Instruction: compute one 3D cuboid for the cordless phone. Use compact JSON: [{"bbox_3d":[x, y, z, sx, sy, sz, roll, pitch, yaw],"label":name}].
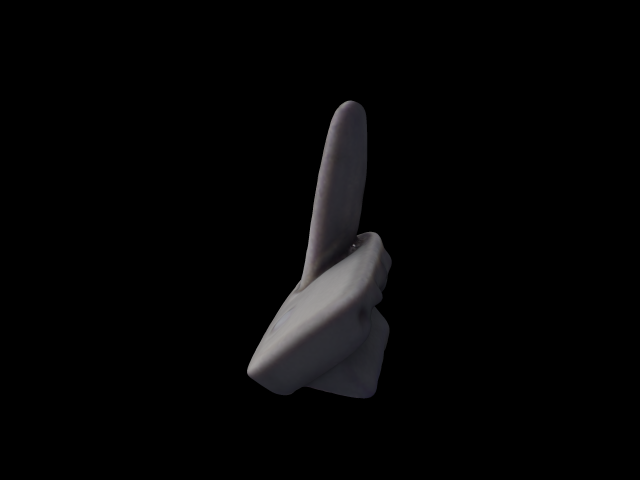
[{"bbox_3d":[0.004,0.001,0.400,0.094,0.185,0.147,2,19,7],"label":"cordless phone"}]
